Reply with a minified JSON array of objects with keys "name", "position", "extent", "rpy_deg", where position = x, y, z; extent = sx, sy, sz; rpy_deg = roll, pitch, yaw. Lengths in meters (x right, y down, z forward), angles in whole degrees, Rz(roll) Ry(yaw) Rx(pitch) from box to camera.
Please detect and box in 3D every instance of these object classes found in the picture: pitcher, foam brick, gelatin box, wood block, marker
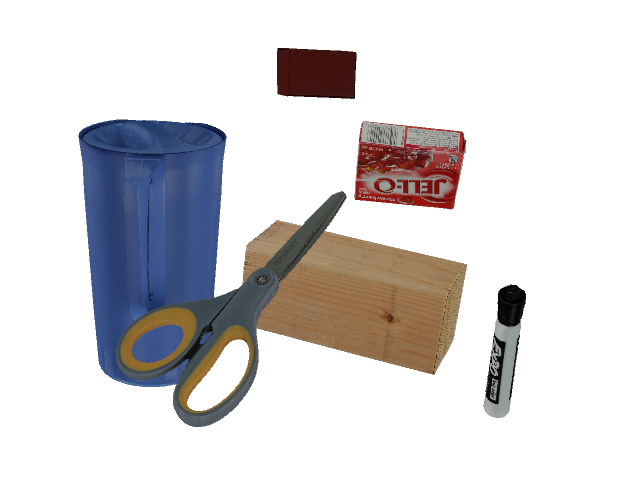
[{"name":"pitcher","position":[-0.158,0.014,1.000],"extent":[0.145,0.243,0.148],"rpy_deg":[19,25,40]},{"name":"foam brick","position":[-0.005,-0.182,1.163],"extent":[0.078,0.051,0.053],"rpy_deg":[0,11,-15]},{"name":"gelatin box","position":[0.076,-0.063,0.916],"extent":[0.089,0.030,0.073],"rpy_deg":[7,-38,3]},{"name":"wood block","position":[0.032,0.055,1.078],"extent":[0.206,0.091,0.090],"rpy_deg":[14,23,16]},{"name":"marker","position":[0.129,0.078,0.745],"extent":[0.020,0.121,0.020],"rpy_deg":[-1,40,0]}]

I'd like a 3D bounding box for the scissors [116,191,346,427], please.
[{"name":"scissors","position":[-0.057,0.030,0.676],"extent":[0.096,0.201,0.016],"rpy_deg":[12,-41,13]}]
